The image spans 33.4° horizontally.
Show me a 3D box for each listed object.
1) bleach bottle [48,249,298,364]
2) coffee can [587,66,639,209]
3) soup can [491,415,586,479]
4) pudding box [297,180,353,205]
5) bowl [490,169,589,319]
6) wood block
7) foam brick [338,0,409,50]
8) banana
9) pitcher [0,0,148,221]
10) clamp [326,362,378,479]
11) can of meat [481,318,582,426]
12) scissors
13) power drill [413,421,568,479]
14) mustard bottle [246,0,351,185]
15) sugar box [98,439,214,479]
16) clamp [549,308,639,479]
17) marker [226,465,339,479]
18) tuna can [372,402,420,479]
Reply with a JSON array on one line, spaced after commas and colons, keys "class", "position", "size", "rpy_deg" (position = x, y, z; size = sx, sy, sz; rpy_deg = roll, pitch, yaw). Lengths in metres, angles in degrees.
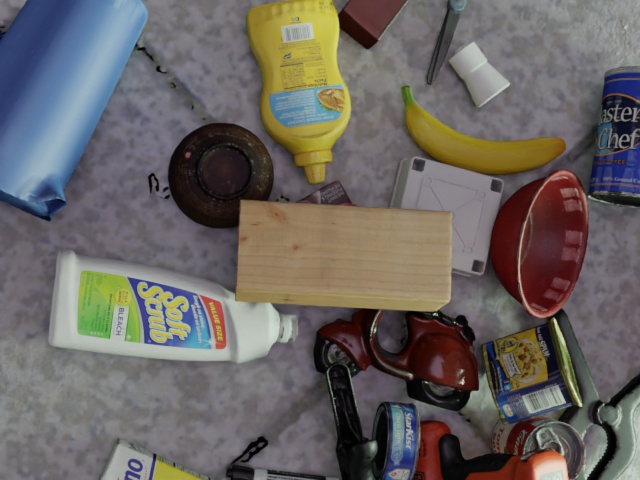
[{"class": "bleach bottle", "position": [-0.147, 0.072, 1.098], "size": [0.250, 0.068, 0.102], "rpy_deg": [6, 87, -12]}, {"class": "coffee can", "position": [0.354, -0.109, 1.169], "size": [0.102, 0.103, 0.140], "rpy_deg": [10, 87, -10]}, {"class": "soup can", "position": [0.230, 0.221, 1.138], "size": [0.068, 0.102, 0.068], "rpy_deg": [0, 88, -10]}, {"class": "pudding box", "position": [-0.008, 0.001, 1.135], "size": [0.113, 0.039, 0.090], "rpy_deg": [-30, 94, -9]}, {"class": "bowl", "position": [0.229, 0.001, 1.145], "size": [0.161, 0.055, 0.162], "rpy_deg": [-18, 113, -48]}, {"class": "wood block", "position": [0.021, 0.018, 1.058], "size": [0.206, 0.091, 0.090], "rpy_deg": [3, 79, -4]}, {"class": "foam brick", "position": [0.059, -0.254, 1.147], "size": [0.051, 0.053, 0.078], "rpy_deg": [37, 81, -7]}, {"class": "banana", "position": [0.173, -0.107, 1.169], "size": [0.197, 0.037, 0.069], "rpy_deg": [18, 94, -10]}, {"class": "pitcher", "position": [-0.280, -0.154, 1.056], "size": [0.149, 0.145, 0.243], "rpy_deg": [30, 80, -20]}, {"class": "clamp", "position": [0.038, 0.222, 1.088], "size": [0.039, 0.120, 0.171], "rpy_deg": [-12, 122, -2]}, {"class": "can of meat", "position": [0.223, 0.141, 1.131], "size": [0.084, 0.102, 0.057], "rpy_deg": [-20, 125, 15]}, {"class": "scissors", "position": [0.139, -0.279, 1.181], "size": [0.096, 0.016, 0.201], "rpy_deg": [35, 83, -6]}, {"class": "power drill", "position": [0.167, 0.279, 1.088], "size": [0.057, 0.188, 0.184], "rpy_deg": [-5, 88, -41]}, {"class": "mustard bottle", "position": [-0.018, -0.154, 1.128], "size": [0.096, 0.058, 0.191], "rpy_deg": [-9, 90, -10]}, {"class": "sugar box", "position": [-0.148, 0.282, 1.099], "size": [0.176, 0.048, 0.093], "rpy_deg": [24, 85, -10]}, {"class": "clamp", "position": [0.305, 0.185, 1.186], "size": [0.164, 0.036, 0.210], "rpy_deg": [23, 81, -7]}, {"class": "marker", "position": [-0.040, 0.255, 1.132], "size": [0.121, 0.020, 0.020], "rpy_deg": [9, 87, -10]}, {"class": "tuna can", "position": [0.078, 0.213, 1.121], "size": [0.033, 0.086, 0.086], "rpy_deg": [6, 87, -8]}]
